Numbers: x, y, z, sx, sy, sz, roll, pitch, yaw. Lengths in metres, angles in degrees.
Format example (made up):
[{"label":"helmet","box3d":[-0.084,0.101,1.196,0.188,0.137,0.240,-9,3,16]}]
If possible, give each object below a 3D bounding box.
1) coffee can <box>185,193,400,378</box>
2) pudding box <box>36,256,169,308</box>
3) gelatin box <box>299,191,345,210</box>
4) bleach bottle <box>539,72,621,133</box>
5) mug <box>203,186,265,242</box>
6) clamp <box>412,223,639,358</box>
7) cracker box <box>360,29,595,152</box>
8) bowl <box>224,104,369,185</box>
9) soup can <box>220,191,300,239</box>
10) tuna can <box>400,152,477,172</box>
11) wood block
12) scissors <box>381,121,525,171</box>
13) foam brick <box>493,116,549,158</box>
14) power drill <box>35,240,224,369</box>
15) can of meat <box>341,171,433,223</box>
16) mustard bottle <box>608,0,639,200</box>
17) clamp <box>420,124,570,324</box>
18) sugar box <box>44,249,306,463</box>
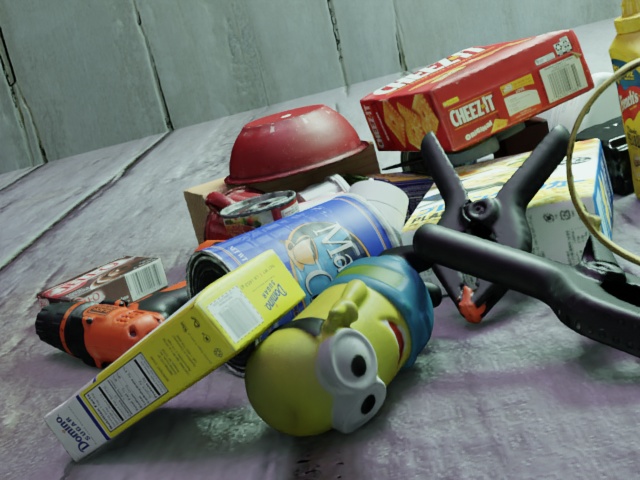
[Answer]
[{"label":"coffee can","box3d":[-0.019,0.033,0.831,0.140,0.103,0.103,-22,15,-30]},{"label":"pudding box","box3d":[-0.230,0.053,1.127,0.113,0.039,0.090,-24,16,-34]},{"label":"gelatin box","box3d":[-0.007,0.001,1.015,0.089,0.073,0.030,-16,20,-9]},{"label":"bleach bottle","box3d":[0.265,-0.141,1.267,0.068,0.102,0.251,14,0,-23]},{"label":"mug","box3d":[-0.065,-0.011,1.062,0.093,0.117,0.082,-55,31,-13]},{"label":"clamp","box3d":[0.182,0.032,0.689,0.164,0.036,0.210,0,19,-34]},{"label":"cracker box","box3d":[0.153,-0.152,1.103,0.164,0.072,0.214,-25,12,-13]},{"label":"bowl","box3d":[-0.032,-0.107,1.144,0.162,0.055,0.162,-14,13,3]},{"label":"soup can","box3d":[-0.041,0.015,0.932,0.068,0.102,0.068,-14,13,3]},{"label":"tuna can","box3d":[0.136,-0.093,1.235,0.086,0.086,0.033,-4,18,39]},{"label":"wood block","box3d":[-0.037,-0.043,1.208,0.205,0.090,0.091,-19,12,-18]},{"label":"scissors","box3d":[0.143,-0.098,1.125,0.096,0.016,0.202,-29,11,-16]},{"label":"foam brick","box3d":[0.218,-0.088,1.140,0.051,0.078,0.053,-15,15,-6]},{"label":"power drill","box3d":[-0.150,0.058,0.982,0.187,0.057,0.185,-28,22,-37]},{"label":"can of meat","box3d":[0.078,-0.043,1.126,0.083,0.057,0.102,-7,10,-20]},{"label":"mustard bottle","box3d":[0.301,-0.130,0.963,0.058,0.191,0.096,-15,12,1]},{"label":"clamp","box3d":[0.117,-0.020,0.821,0.120,0.039,0.171,5,60,33]},{"label":"sugar box","box3d":[-0.098,0.079,0.708,0.176,0.048,0.093,-40,-3,35]}]
